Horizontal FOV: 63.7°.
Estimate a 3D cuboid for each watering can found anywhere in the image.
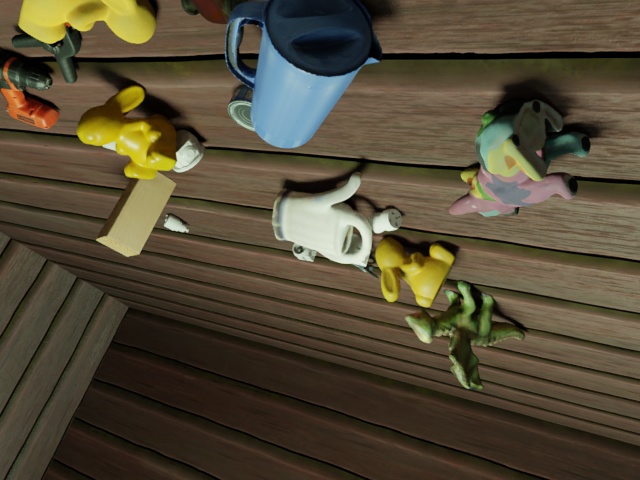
[{"bbox_3d":[0.003,-0.055,1.085,0.225,0.106,0.340,16,151,15],"label":"watering can"}]

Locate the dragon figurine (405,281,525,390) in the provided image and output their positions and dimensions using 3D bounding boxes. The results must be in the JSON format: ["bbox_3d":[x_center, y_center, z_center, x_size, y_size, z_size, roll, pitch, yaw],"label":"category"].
[{"bbox_3d":[0.383,0.256,1.300,0.407,0.248,0.120,31,149,-20],"label":"dragon figurine"}]
